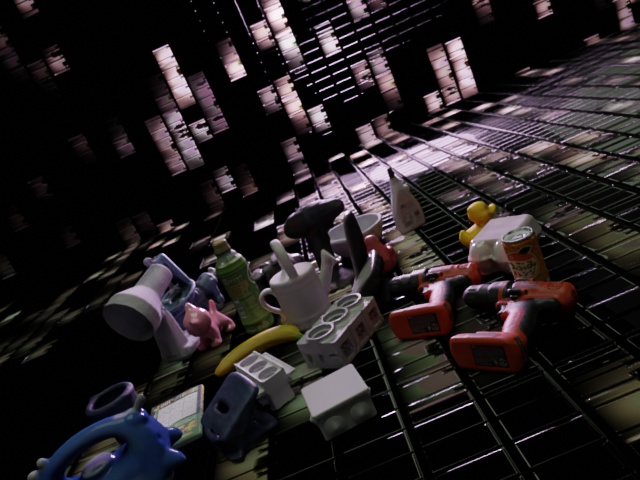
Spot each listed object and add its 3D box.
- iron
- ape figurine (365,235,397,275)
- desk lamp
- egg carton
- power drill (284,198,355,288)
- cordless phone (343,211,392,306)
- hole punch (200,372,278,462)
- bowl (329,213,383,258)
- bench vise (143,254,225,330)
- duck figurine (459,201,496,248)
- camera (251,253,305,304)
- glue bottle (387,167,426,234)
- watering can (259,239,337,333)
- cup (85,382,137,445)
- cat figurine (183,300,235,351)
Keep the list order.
[{"bbox_3d":[-0.339,0.345,0.858,0.258,0.141,0.118,-28,16,-12],"label":"iron"},{"bbox_3d":[0.129,0.030,1.292,0.077,0.092,0.076,-21,16,10],"label":"ape figurine"},{"bbox_3d":[-0.369,0.175,1.317,0.117,0.214,0.203,-15,18,29],"label":"desk lamp"},{"bbox_3d":[0.352,0.007,1.085,0.107,0.069,0.151,-8,22,44],"label":"egg carton"},{"bbox_3d":[0.012,0.005,1.327,0.076,0.209,0.228,-35,19,-33],"label":"power drill"},{"bbox_3d":[0.075,0.042,1.159,0.094,0.185,0.147,-21,16,12],"label":"cordless phone"},{"bbox_3d":[-0.135,0.272,0.892,0.101,0.091,0.108,-32,18,-27],"label":"hole punch"},{"bbox_3d":[0.094,-0.002,1.476,0.167,0.075,0.167,-22,16,7],"label":"bowl"},{"bbox_3d":[-0.361,0.117,1.483,0.121,0.220,0.208,-16,18,26],"label":"bench vise"},{"bbox_3d":[0.339,-0.038,1.219,0.104,0.086,0.077,-27,16,-9],"label":"duck figurine"},{"bbox_3d":[-0.098,0.092,1.404,0.143,0.101,0.136,-24,16,-1],"label":"camera"},{"bbox_3d":[0.209,-0.107,1.470,0.078,0.173,0.037,-27,16,-11],"label":"glue bottle"},{"bbox_3d":[-0.047,0.081,1.192,0.173,0.194,0.100,-33,18,-27],"label":"watering can"},{"bbox_3d":[-0.376,0.326,1.058,0.117,0.095,0.092,-11,21,40],"label":"cup"},{"bbox_3d":[-0.264,0.185,1.309,0.067,0.118,0.128,-17,17,24],"label":"cat figurine"}]
